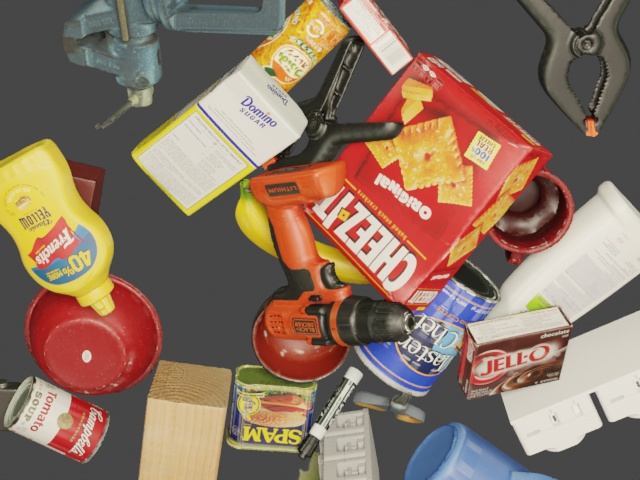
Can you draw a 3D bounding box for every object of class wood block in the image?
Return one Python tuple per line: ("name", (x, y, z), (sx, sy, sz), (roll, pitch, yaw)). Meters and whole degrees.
("wood block", (-0.162, 0.257, 1.254), (0.090, 0.091, 0.206), (8, 111, -3))

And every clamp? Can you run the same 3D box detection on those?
("clamp", (0.011, -0.113, 1.099), (0.039, 0.120, 0.172), (10, 134, -45))
("clamp", (0.277, -0.211, 1.090), (0.164, 0.036, 0.210), (-15, 113, 7))

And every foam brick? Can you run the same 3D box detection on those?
("foam brick", (-0.268, -0.042, 1.156), (0.053, 0.051, 0.078), (13, 111, -3))

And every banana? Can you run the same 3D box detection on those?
("banana", (-0.019, 0.005, 1.170), (0.197, 0.037, 0.070), (30, 150, -16))

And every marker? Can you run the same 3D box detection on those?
("marker", (0.011, 0.201, 1.233), (0.020, 0.020, 0.121), (39, 72, -14))

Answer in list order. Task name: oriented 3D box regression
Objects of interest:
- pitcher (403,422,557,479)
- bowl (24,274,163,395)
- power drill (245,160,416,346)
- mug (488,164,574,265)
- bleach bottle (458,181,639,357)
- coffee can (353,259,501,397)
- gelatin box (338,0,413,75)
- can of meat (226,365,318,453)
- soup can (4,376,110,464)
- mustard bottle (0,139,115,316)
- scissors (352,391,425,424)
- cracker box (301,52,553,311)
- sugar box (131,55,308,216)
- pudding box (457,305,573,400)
("pitcher", (0.225, 0.321, 1.255), (0.242, 0.145, 0.149), (39, 92, -11))
("bowl", (-0.263, 0.119, 1.219), (0.162, 0.055, 0.162), (0, 113, 0))
("power drill", (0.005, 0.017, 1.074), (0.185, 0.057, 0.187), (-3, 103, 40))
("mug", (0.214, -0.031, 1.139), (0.093, 0.081, 0.117), (3, 112, -1))
("bleach bottle", (0.252, 0.052, 1.181), (0.251, 0.068, 0.102), (-40, 115, 17))
("coffee can", (0.117, 0.087, 1.176), (0.102, 0.103, 0.140), (31, 108, -12))
("gelatin box", (0.055, -0.215, 1.071), (0.030, 0.073, 0.089), (-37, 106, 13))
("can of meat", (-0.055, 0.196, 1.246), (0.102, 0.057, 0.084), (5, 109, -6))
("soup can", (-0.305, 0.208, 1.239), (0.102, 0.068, 0.069), (31, 109, -23))
("mustard bottle", (-0.271, -0.003, 1.111), (0.096, 0.058, 0.191), (-26, 108, 12))
("scissors", (0.071, 0.178, 1.189), (0.096, 0.201, 0.016), (12, 75, 18))
("cracker box", (0.103, -0.058, 1.091), (0.164, 0.072, 0.214), (47, 110, 25))
("sugar box", (-0.105, -0.105, 1.103), (0.176, 0.048, 0.093), (-32, 110, 32))
("pudding box", (0.208, 0.121, 1.150), (0.113, 0.039, 0.090), (-12, 135, -13))
